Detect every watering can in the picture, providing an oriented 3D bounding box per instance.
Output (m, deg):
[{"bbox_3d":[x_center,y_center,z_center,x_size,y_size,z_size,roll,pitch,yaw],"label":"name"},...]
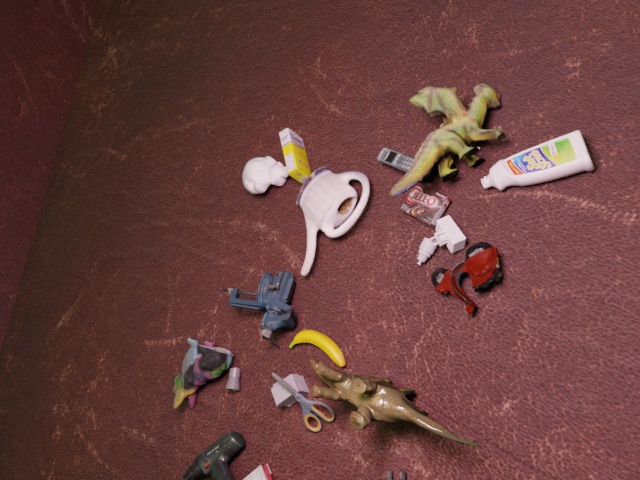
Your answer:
[{"bbox_3d":[0.005,-0.078,1.556,0.346,0.103,0.228,-51,51,7],"label":"watering can"}]

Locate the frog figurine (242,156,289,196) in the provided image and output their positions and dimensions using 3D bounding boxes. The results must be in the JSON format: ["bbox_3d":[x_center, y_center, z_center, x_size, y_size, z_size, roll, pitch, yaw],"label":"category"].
[{"bbox_3d":[-0.183,-0.219,1.740,0.159,0.121,0.140,-1,52,47],"label":"frog figurine"}]

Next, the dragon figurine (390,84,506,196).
[{"bbox_3d":[0.318,-0.292,1.352,0.412,0.120,0.246,-24,71,-10],"label":"dragon figurine"}]
